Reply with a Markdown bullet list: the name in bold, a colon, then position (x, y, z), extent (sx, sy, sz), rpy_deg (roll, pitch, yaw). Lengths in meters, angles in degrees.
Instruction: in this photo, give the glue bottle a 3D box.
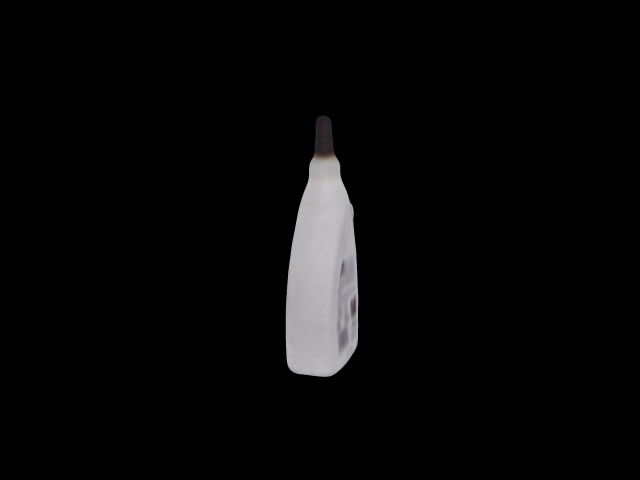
- **glue bottle**: position (0.004, 0.001, 0.400), extent (0.037, 0.173, 0.078), rpy_deg (2, 7, 18)
